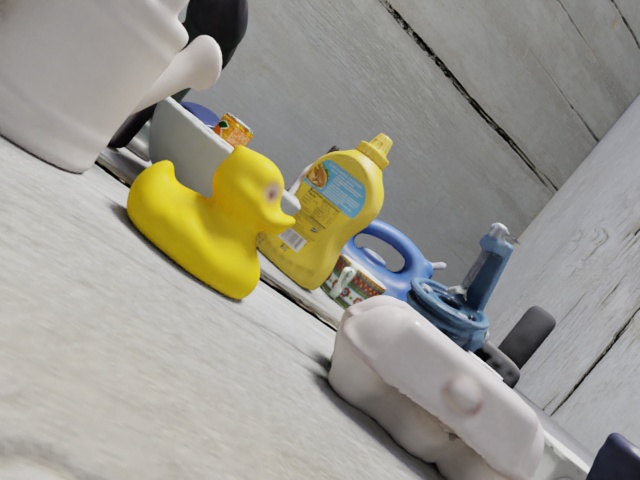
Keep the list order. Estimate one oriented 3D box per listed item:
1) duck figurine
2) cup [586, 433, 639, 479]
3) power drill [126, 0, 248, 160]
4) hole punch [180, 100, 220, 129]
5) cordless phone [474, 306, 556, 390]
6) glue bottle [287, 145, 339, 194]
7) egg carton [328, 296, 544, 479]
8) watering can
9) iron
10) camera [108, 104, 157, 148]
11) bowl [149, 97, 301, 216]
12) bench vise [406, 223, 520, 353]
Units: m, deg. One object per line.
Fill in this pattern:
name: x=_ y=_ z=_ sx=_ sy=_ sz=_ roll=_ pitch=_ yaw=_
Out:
duck figurine: x=-0.065 y=-0.023 z=0.377 sx=0.105 sy=0.086 sz=0.077 roll=39 pitch=3 yaw=-8
cup: x=0.244 y=0.221 z=0.432 sx=0.117 sy=0.095 sz=0.092 roll=40 pitch=3 yaw=21
power drill: x=-0.156 y=-0.193 z=0.645 sx=0.076 sy=0.208 sz=0.229 roll=39 pitch=3 yaw=-14
hole punch: x=-0.221 y=-0.186 z=0.907 sx=0.108 sy=0.091 sz=0.101 roll=41 pitch=3 yaw=35
cordless phone: x=0.291 y=0.168 z=0.966 sx=0.147 sy=0.185 sz=0.094 roll=40 pitch=3 yaw=19
glue bottle: x=-0.027 y=-0.081 z=0.902 sx=0.037 sy=0.173 sz=0.078 roll=39 pitch=3 yaw=-7
egg carton: x=0.073 y=0.100 z=0.381 sx=0.150 sy=0.069 sz=0.107 roll=39 pitch=3 yaw=-1
watering can: x=-0.132 y=-0.148 z=0.369 sx=0.101 sy=0.194 sz=0.173 roll=39 pitch=3 yaw=7
iron: x=0.082 y=0.026 z=0.955 sx=0.259 sy=0.141 sz=0.118 roll=39 pitch=3 yaw=-9
camera: x=-0.217 y=-0.165 z=0.502 sx=0.143 sy=0.101 sz=0.137 roll=39 pitch=3 yaw=-3
bowl: x=-0.103 y=-0.058 z=0.552 sx=0.167 sy=0.074 sz=0.167 roll=39 pitch=3 yaw=-2
bench vise: x=0.203 y=0.082 z=0.825 sx=0.121 sy=0.219 sz=0.208 roll=40 pitch=3 yaw=25
